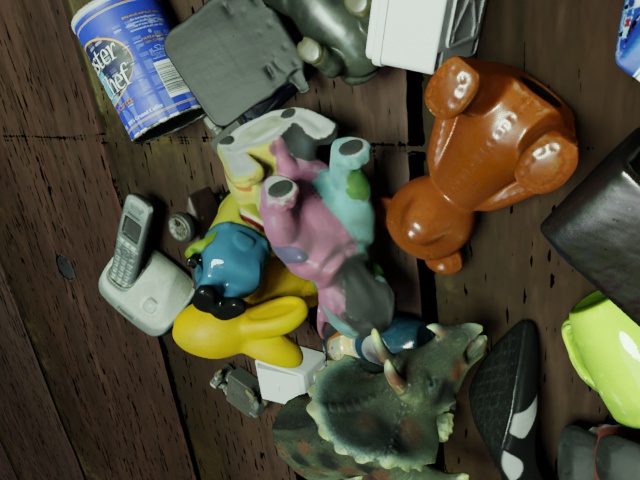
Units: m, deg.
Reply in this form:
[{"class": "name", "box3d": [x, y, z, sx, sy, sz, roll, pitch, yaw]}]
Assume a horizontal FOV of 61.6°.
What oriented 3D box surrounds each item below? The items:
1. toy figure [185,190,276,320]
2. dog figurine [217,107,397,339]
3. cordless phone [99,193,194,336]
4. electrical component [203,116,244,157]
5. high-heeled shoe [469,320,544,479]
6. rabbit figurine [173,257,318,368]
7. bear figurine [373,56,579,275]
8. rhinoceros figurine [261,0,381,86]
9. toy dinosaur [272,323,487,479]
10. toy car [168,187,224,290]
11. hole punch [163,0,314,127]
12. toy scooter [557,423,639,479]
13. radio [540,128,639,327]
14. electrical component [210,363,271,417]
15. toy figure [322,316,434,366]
[{"class": "toy figure", "box3d": [-0.089, 0.000, 0.581, 0.089, 0.180, 0.082, -11, 136, 34]}, {"class": "dog figurine", "box3d": [-0.001, -0.002, 0.532, 0.192, 0.108, 0.218, 41, 157, 45]}, {"class": "cordless phone", "box3d": [-0.238, 0.032, 0.773, 0.147, 0.089, 0.184, 34, 124, 18]}, {"class": "electrical component", "box3d": [-0.096, -0.114, 0.628, 0.063, 0.021, 0.094, -26, 101, 41]}, {"class": "high-heeled shoe", "box3d": [0.223, 0.207, 0.543, 0.145, 0.086, 0.248, 12, 103, -12]}, {"class": "rabbit figurine", "box3d": [-0.084, 0.088, 0.626, 0.163, 0.173, 0.121, 25, 121, 30]}, {"class": "bear figurine", "box3d": [0.110, -0.045, 0.446, 0.120, 0.132, 0.195, 45, 125, 9]}, {"class": "rhinoceros figurine", "box3d": [-0.007, -0.219, 0.454, 0.073, 0.112, 0.190, -41, 76, 27]}, {"class": "toy dinosaur", "box3d": [0.021, 0.207, 0.585, 0.192, 0.131, 0.405, 31, 141, -20]}, {"class": "toy car", "box3d": [-0.146, 0.031, 0.696, 0.053, 0.089, 0.201, 9, 119, 30]}, {"class": "hole punch", "box3d": [-0.075, -0.184, 0.549, 0.116, 0.092, 0.142, -32, 89, 14]}, {"class": "toy scooter", "box3d": [0.284, 0.193, 0.444, 0.135, 0.075, 0.183, 5, 160, 10]}, {"class": "radio", "box3d": [0.270, 0.030, 0.360, 0.230, 0.131, 0.073, 45, 131, 9]}, {"class": "electrical component", "box3d": [-0.121, 0.227, 0.809, 0.102, 0.045, 0.078, 34, 127, 19]}, {"class": "toy figure", "box3d": [0.056, 0.118, 0.617, 0.155, 0.057, 0.064, -14, 66, 42]}]
